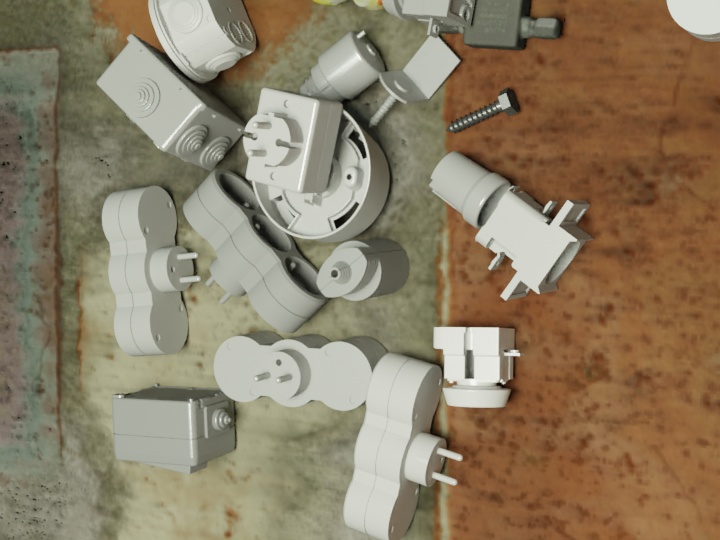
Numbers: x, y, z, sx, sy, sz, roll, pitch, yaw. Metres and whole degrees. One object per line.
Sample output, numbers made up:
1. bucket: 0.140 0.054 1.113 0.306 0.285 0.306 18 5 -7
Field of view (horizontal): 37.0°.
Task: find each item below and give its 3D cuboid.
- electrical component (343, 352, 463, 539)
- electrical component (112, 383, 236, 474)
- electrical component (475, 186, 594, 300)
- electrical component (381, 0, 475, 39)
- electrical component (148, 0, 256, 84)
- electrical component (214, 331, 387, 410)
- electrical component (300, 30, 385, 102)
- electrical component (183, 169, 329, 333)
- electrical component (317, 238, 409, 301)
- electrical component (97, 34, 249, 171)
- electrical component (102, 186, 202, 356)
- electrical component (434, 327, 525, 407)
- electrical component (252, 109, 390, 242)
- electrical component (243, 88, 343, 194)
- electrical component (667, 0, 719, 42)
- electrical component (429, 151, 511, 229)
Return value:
1. electrical component: 0.039 0.135 0.788 0.074 0.052 0.138 15 100 24
2. electrical component: -0.145 0.128 0.873 0.096 0.062 0.061 -1 93 26
3. electrical component: 0.119 -0.021 0.744 0.064 0.042 0.081 40 109 19
4. electrical component: 0.048 -0.195 0.744 0.055 0.048 0.066 13 96 31
5. electrical component: -0.121 -0.189 0.829 0.051 0.080 0.080 -24 83 20
6. electrical component: -0.053 0.078 0.817 0.138 0.074 0.052 1 94 26
7. electrical component: -0.017 -0.144 0.803 0.078 0.040 0.040 -34 79 24
8. electrical component: -0.092 -0.005 0.843 0.074 0.052 0.138 -45 75 22
9. electrical component: 0.000 0.000 0.782 0.043 0.081 0.043 2 95 26
10. electrical component: -0.145 -0.127 0.835 0.100 0.100 0.048 44 98 17
11. electrical component: -0.161 0.000 0.877 0.074 0.052 0.138 -5 92 26
12. electrical component: 0.084 0.069 0.766 0.066 0.048 0.055 -1 86 26
13. electrical component: -0.029 -0.070 0.797 0.099 0.064 0.099 -4 79 24
14. electrical component: -0.055 -0.089 0.741 0.047 0.077 0.065 17 102 24
15. electrical component: 0.256 -0.170 0.648 0.138 0.074 0.052 3 95 26
16. electrical component: 0.078 -0.058 0.763 0.046 0.040 0.040 38 109 25
